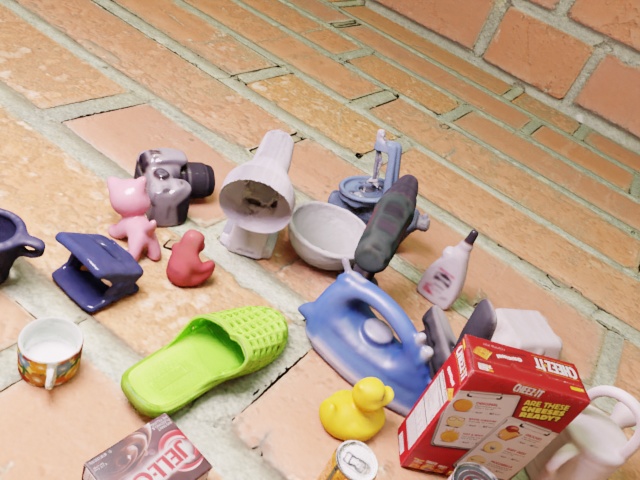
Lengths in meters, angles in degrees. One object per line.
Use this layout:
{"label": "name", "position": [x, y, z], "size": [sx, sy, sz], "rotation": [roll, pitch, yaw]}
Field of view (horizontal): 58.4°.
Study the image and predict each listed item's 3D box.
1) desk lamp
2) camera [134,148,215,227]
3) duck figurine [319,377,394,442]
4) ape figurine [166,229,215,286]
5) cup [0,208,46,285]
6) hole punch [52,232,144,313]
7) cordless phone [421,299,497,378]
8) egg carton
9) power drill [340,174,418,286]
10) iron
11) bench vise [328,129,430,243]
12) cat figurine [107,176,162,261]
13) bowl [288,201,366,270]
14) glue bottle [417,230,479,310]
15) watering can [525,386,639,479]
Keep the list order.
{"label": "desk lamp", "position": [-0.104, -0.071, 0.982], "size": [0.118, 0.213, 0.203], "rotation": [19, 35, -6]}
{"label": "camera", "position": [-0.256, -0.107, 1.041], "size": [0.137, 0.101, 0.143], "rotation": [-3, 43, -33]}
{"label": "duck figurine", "position": [0.055, 0.226, 0.793], "size": [0.105, 0.086, 0.077], "rotation": [3, 39, -27]}
{"label": "ape figurine", "position": [-0.205, 0.023, 0.906], "size": [0.077, 0.092, 0.076], "rotation": [40, 38, 23]}
{"label": "cup", "position": [-0.434, 0.020, 0.775], "size": [0.118, 0.095, 0.091], "rotation": [15, 35, -12]}
{"label": "hole punch", "position": [-0.320, 0.031, 0.830], "size": [0.108, 0.091, 0.101], "rotation": [37, 37, 18]}
{"label": "cordless phone", "position": [0.224, 0.145, 0.910], "size": [0.094, 0.185, 0.147], "rotation": [11, 37, -17]}
{"label": "egg carton", "position": [0.366, 0.180, 1.047], "size": [0.151, 0.069, 0.107], "rotation": [6, 38, -24]}
{"label": "power drill", "position": [0.098, 0.010, 0.997], "size": [0.075, 0.208, 0.230], "rotation": [26, 35, 4]}
{"label": "iron", "position": [0.094, 0.145, 0.873], "size": [0.257, 0.141, 0.119], "rotation": [40, 38, 23]}
{"label": "bench vise", "position": [0.138, -0.105, 1.162], "size": [0.207, 0.219, 0.121], "rotation": [20, 35, -4]}
{"label": "cat figurine", "position": [-0.296, -0.045, 0.920], "size": [0.067, 0.117, 0.127], "rotation": [-13, 48, -40]}
{"label": "bowl", "position": [0.010, 0.004, 1.071], "size": [0.168, 0.074, 0.167], "rotation": [16, 35, -11]}
{"label": "glue bottle", "position": [0.247, 0.048, 1.062], "size": [0.078, 0.173, 0.037], "rotation": [34, 36, 16]}
{"label": "watering can", "position": [0.388, 0.280, 0.818], "size": [0.100, 0.194, 0.173], "rotation": [36, 37, 17]}
